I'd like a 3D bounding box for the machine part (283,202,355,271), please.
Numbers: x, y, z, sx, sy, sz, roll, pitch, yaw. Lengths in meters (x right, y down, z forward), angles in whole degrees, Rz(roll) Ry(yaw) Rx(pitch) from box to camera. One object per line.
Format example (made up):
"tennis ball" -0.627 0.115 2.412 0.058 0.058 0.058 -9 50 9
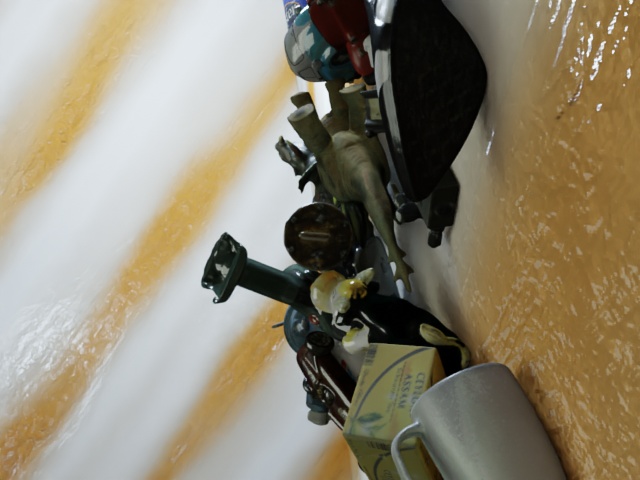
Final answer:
"machine part" -0.001 -0.002 0.656 0.243 0.079 0.079 114 148 -88

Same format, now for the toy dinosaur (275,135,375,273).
"toy dinosaur" 0.037 -0.028 0.929 0.192 0.131 0.405 71 179 -62

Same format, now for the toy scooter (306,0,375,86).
"toy scooter" 0.024 -0.280 0.636 0.135 0.075 0.184 25 -136 -55

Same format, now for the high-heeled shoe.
"high-heeled shoe" 0.057 -0.156 0.424 0.145 0.086 0.248 -166 84 -66

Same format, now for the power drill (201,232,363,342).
"power drill" -0.029 0.064 0.653 0.232 0.207 0.086 28 100 61

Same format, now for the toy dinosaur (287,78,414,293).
"toy dinosaur" 0.043 -0.099 0.707 0.472 0.105 0.198 -97 -17 -65

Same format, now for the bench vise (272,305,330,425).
"bench vise" 0.001 0.171 0.878 0.241 0.129 0.223 -155 57 -76

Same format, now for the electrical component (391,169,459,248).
"electrical component" 0.097 -0.050 0.513 0.102 0.045 0.078 86 176 -52

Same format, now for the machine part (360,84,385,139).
"machine part" 0.073 -0.168 0.504 0.084 0.039 0.138 4 98 47

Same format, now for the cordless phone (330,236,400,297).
"cordless phone" 0.089 0.073 0.707 0.184 0.089 0.146 -169 61 -76

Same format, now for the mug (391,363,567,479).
"mug" 0.111 0.152 0.364 0.080 0.109 0.107 98 153 -44

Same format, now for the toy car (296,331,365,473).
"toy car" 0.028 0.197 0.655 0.202 0.053 0.089 46 137 46

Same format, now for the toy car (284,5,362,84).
"toy car" -0.001 -0.288 0.806 0.161 0.103 0.109 24 -131 -76

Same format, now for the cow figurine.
"cow figurine" 0.066 0.084 0.543 0.068 0.167 0.098 -53 -4 -25

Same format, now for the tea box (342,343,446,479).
"tea box" 0.086 0.185 0.501 0.169 0.068 0.098 63 -144 -39
